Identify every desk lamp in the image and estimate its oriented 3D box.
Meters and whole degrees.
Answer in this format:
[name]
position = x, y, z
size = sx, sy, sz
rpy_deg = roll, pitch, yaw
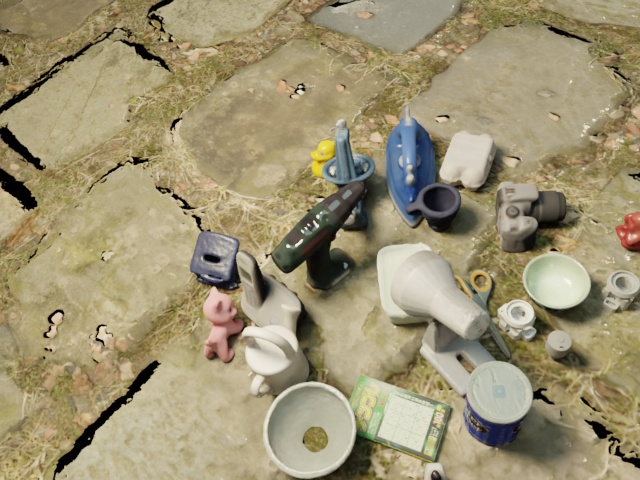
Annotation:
[desk lamp]
position = 0.229, 0.143, 1.028
size = 0.118, 0.202, 0.214
rpy_deg = -35, -33, -13

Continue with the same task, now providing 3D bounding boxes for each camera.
[camera]
position = 0.441, -0.060, 1.195
size = 0.136, 0.143, 0.101
rpy_deg = -2, -34, 10

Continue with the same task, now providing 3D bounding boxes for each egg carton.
[egg carton]
position = 0.341, -0.183, 1.317
size = 0.107, 0.150, 0.069
rpy_deg = 13, -30, 19

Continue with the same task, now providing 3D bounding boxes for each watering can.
[watering can]
position = -0.085, 0.201, 1.060
size = 0.100, 0.173, 0.194
rpy_deg = -4, -34, 8

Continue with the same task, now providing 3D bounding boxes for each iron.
[iron]
position = 0.203, -0.171, 1.290
size = 0.118, 0.258, 0.142
rpy_deg = -3, -34, 9

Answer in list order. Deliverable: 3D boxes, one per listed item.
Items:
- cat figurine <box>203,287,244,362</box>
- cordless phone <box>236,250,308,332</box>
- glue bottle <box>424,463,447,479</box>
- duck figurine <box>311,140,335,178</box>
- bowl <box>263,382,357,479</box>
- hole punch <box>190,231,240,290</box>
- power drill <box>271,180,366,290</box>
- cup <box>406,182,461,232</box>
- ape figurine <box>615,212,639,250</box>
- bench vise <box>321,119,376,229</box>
[cat figurine]
position = -0.205, 0.165, 1.154
size = 0.067, 0.128, 0.118
rpy_deg = 5, -33, 14
[cordless phone]
position = -0.105, 0.106, 1.134
size = 0.147, 0.094, 0.185
rpy_deg = 30, -24, 27
[glue bottle]
position = 0.181, 0.385, 0.897
size = 0.037, 0.078, 0.173
rpy_deg = -6, -35, 7
[duck figurine]
position = 0.025, -0.205, 1.381
size = 0.104, 0.077, 0.086
rpy_deg = -18, -35, -2
[bowl]
position = -0.014, 0.345, 1.022
size = 0.167, 0.167, 0.075
rpy_deg = 0, -34, 11
[hole punch]
position = -0.225, 0.045, 1.256
size = 0.108, 0.101, 0.091
rpy_deg = 12, -31, 18
[power drill]
position = 0.011, 0.004, 1.167
size = 0.075, 0.230, 0.209
rpy_deg = 42, -18, 31
[cup]
position = 0.244, -0.058, 1.234
size = 0.117, 0.091, 0.095
rpy_deg = -15, -35, 1
[ape figurine]
position = 0.631, -0.025, 1.139
size = 0.076, 0.078, 0.092
rpy_deg = 30, -24, 27
[bench vise]
position = 0.071, -0.141, 1.247
size = 0.121, 0.207, 0.220
rpy_deg = -19, -35, -2
